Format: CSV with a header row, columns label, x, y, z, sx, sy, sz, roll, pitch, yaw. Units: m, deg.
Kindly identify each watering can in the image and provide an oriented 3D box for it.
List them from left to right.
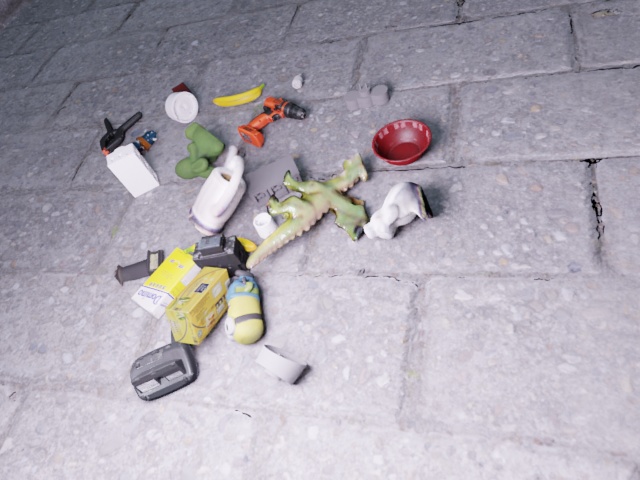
label,x,y,z,sx,sy,sz,roll,pitch,yaw
watering can,-0.273,-0.142,1.433,0.222,0.103,0.353,-56,21,14

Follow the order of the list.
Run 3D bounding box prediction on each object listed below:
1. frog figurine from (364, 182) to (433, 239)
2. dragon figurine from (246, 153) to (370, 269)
label,x,y,z,sx,sy,sz,roll,pitch,yaw
frog figurine,0.176,-0.070,1.227,0.158,0.121,0.139,-16,15,20
dragon figurine,0.004,-0.065,1.301,0.243,0.119,0.418,14,60,21
